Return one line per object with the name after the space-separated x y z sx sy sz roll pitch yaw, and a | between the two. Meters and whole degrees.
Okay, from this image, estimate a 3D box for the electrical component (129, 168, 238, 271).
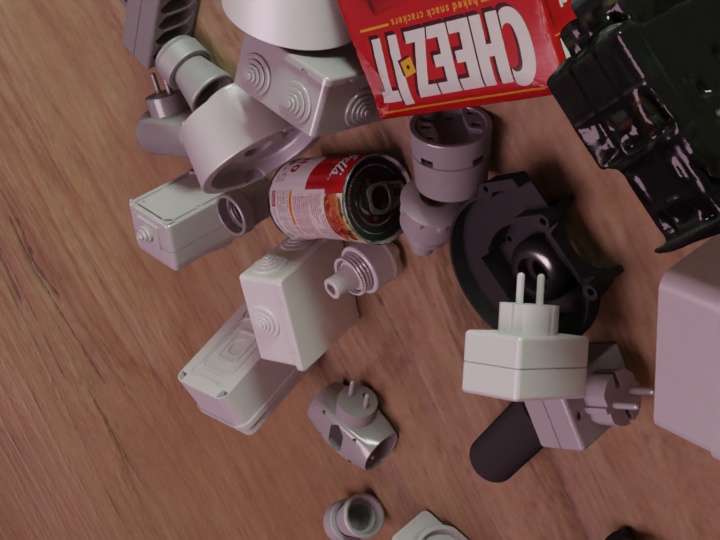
-0.167 -0.042 1.003 0.062 0.096 0.061 30 138 36 | electrical component

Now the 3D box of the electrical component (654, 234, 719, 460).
0.213 0.042 0.605 0.057 0.078 0.113 26 135 42 | electrical component

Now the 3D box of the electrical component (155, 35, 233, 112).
-0.142 -0.167 0.919 0.055 0.045 0.045 47 145 16 | electrical component

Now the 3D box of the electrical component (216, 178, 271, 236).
-0.097 -0.057 0.948 0.040 0.046 0.040 32 138 34 | electrical component

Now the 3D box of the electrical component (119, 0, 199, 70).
-0.181 -0.230 0.916 0.075 0.047 0.083 47 145 16 | electrical component

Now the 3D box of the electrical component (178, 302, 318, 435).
-0.102 0.089 1.005 0.078 0.113 0.057 17 147 45 | electrical component

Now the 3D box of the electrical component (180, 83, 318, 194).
-0.090 -0.113 0.844 0.060 0.108 0.108 61 147 7 | electrical component

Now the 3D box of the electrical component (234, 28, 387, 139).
-0.028 -0.138 0.751 0.100 0.100 0.048 38 128 28 | electrical component

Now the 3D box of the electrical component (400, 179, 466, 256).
0.050 -0.035 0.782 0.048 0.048 0.062 43 150 22 | electrical component

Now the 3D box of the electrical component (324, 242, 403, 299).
0.000 0.000 0.854 0.043 0.062 0.043 38 147 30 | electrical component

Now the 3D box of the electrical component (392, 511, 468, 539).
0.038 0.297 0.963 0.089 0.150 0.061 38 143 27 | electrical component

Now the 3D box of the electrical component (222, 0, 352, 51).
-0.044 -0.196 0.727 0.099 0.099 0.064 29 131 36 | electrical component

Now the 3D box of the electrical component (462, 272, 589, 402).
0.105 0.040 0.671 0.047 0.066 0.076 4 91 51 | electrical component

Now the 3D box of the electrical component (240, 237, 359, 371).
-0.051 0.023 0.908 0.048 0.100 0.099 8 123 34 | electrical component

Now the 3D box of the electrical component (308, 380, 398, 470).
-0.005 0.132 0.982 0.077 0.043 0.079 39 141 26 | electrical component

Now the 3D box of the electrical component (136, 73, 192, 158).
-0.171 -0.141 0.976 0.077 0.044 0.079 11 125 47 | electrical component

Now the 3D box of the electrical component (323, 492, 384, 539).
-0.007 0.250 1.078 0.045 0.045 0.055 56 147 3 | electrical component

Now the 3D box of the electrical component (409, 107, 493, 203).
0.061 -0.078 0.724 0.055 0.055 0.047 31 142 34 | electrical component

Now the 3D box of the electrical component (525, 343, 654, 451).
0.160 0.084 0.715 0.077 0.066 0.047 -5 112 53 | electrical component
